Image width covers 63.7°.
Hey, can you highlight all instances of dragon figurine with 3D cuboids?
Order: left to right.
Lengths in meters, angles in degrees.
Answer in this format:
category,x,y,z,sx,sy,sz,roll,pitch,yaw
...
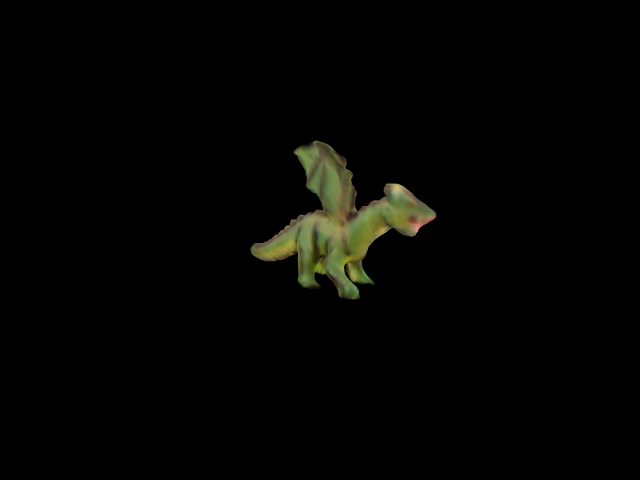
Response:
category,x,y,z,sx,sy,sz,roll,pitch,yaw
dragon figurine,0.003,-0.043,0.850,0.412,0.240,0.123,13,18,42
